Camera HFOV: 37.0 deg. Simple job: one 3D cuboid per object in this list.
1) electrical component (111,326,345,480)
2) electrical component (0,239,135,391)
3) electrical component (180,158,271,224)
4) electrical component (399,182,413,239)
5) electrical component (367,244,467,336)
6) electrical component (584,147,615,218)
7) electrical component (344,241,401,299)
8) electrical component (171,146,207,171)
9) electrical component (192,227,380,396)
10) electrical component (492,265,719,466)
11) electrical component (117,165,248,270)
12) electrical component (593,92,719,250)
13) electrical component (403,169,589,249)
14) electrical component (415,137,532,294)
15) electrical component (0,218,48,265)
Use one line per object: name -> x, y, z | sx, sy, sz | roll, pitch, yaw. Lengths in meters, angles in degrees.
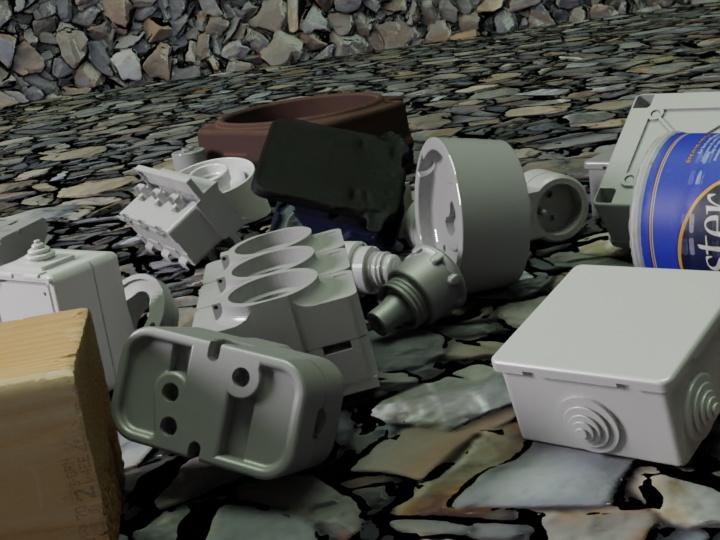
electrical component -> -0.059, 0.060, 0.506 | 0.095, 0.053, 0.059 | 12, 1, 21
electrical component -> -0.176, 0.025, 0.645 | 0.062, 0.096, 0.061 | 3, 19, 34
electrical component -> -0.141, -0.068, 1.054 | 0.099, 0.064, 0.099 | -10, 29, 5
electrical component -> 0.010, -0.052, 0.923 | 0.064, 0.042, 0.081 | -14, 16, -10
electrical component -> 0.032, 0.017, 0.672 | 0.062, 0.048, 0.048 | -36, 28, -26
electrical component -> 0.240, -0.073, 0.864 | 0.100, 0.048, 0.100 | 5, 21, 39
electrical component -> 0.000, 0.000, 0.748 | 0.078, 0.040, 0.040 | 1, 18, 29
electrical component -> -0.174, -0.095, 1.119 | 0.044, 0.065, 0.044 | -8, 16, 2
electrical component -> -0.045, 0.024, 0.629 | 0.089, 0.061, 0.150 | -15, 16, 0
electrical component -> 0.124, 0.042, 0.497 | 0.100, 0.048, 0.100 | 4, 33, 41
electrical component -> -0.157, -0.046, 0.929 | 0.063, 0.078, 0.121 | -46, 29, -16
electrical component -> 0.234, -0.068, 0.750 | 0.109, 0.056, 0.108 | 5, 57, 39
electrical component -> 0.098, -0.044, 0.829 | 0.138, 0.052, 0.074 | -13, 17, -17
electrical component -> 0.080, -0.037, 0.724 | 0.060, 0.108, 0.108 | -5, 15, -12
electrical component -> -0.310, -0.009, 0.915 | 0.056, 0.050, 0.089 | -3, 17, 16
